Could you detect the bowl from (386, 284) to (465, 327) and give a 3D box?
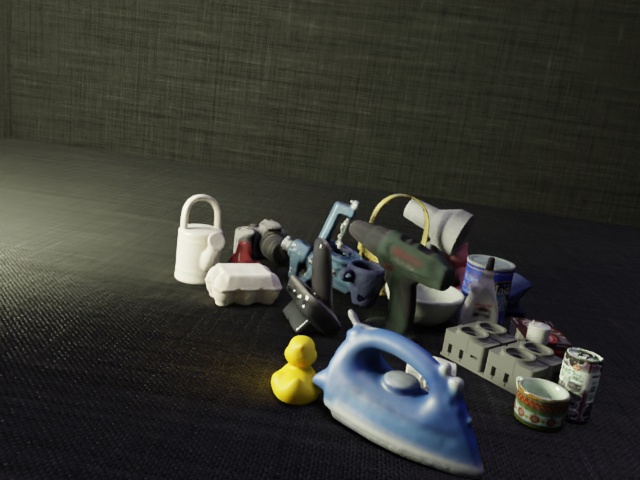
[{"bbox_3d":[0.217,0.138,1.214,0.167,0.075,0.167,7,14,-2],"label":"bowl"}]

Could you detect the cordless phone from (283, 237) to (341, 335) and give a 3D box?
[{"bbox_3d":[-0.009,0.077,1.105,0.094,0.185,0.147,2,15,-23],"label":"cordless phone"}]

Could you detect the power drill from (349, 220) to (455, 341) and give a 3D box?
[{"bbox_3d":[0.141,0.084,1.111,0.228,0.208,0.076,16,16,32],"label":"power drill"}]

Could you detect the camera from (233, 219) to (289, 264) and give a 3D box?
[{"bbox_3d":[-0.139,0.006,1.503,0.143,0.101,0.136,0,16,-28],"label":"camera"}]

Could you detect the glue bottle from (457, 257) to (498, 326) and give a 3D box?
[{"bbox_3d":[0.328,0.117,1.154,0.078,0.173,0.037,7,14,-3],"label":"glue bottle"}]

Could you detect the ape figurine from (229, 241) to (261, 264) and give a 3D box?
[{"bbox_3d":[-0.177,0.047,1.333,0.077,0.092,0.076,15,16,28],"label":"ape figurine"}]

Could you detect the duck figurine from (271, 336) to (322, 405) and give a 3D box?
[{"bbox_3d":[-0.031,0.187,0.853,0.077,0.086,0.104,8,14,0],"label":"duck figurine"}]

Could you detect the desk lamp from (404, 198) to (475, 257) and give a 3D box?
[{"bbox_3d":[0.284,0.006,1.495,0.202,0.213,0.118,15,15,27],"label":"desk lamp"}]

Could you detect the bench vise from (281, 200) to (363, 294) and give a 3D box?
[{"bbox_3d":[0.012,0.008,1.326,0.207,0.220,0.121,7,14,-1],"label":"bench vise"}]

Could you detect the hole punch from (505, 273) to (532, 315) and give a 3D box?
[{"bbox_3d":[0.430,0.125,1.352,0.101,0.091,0.108,1,15,-25],"label":"hole punch"}]

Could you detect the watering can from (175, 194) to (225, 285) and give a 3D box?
[{"bbox_3d":[-0.261,-0.004,1.278,0.172,0.194,0.101,16,16,32],"label":"watering can"}]

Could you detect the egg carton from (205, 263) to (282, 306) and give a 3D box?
[{"bbox_3d":[-0.161,0.093,1.201,0.151,0.069,0.107,1,15,-27],"label":"egg carton"}]

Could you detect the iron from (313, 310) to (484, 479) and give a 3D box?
[{"bbox_3d":[0.117,0.197,0.776,0.257,0.141,0.119,19,18,39],"label":"iron"}]

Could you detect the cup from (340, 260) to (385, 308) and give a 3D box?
[{"bbox_3d":[0.090,0.100,1.255,0.118,0.095,0.091,-2,17,-34],"label":"cup"}]

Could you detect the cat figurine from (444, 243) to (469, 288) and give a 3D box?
[{"bbox_3d":[0.371,0.066,1.501,0.067,0.118,0.127,3,15,-20],"label":"cat figurine"}]
